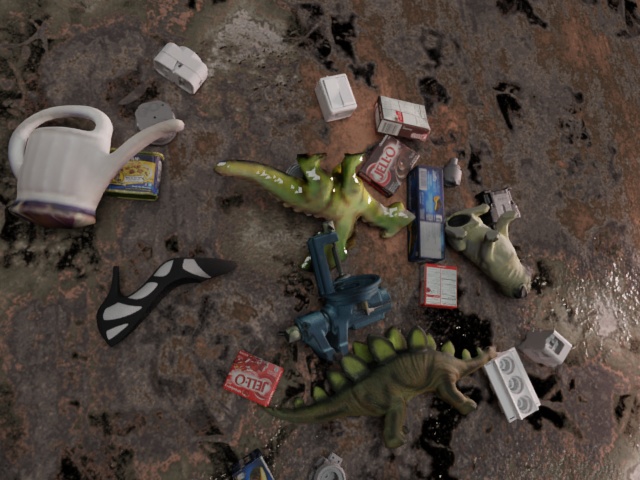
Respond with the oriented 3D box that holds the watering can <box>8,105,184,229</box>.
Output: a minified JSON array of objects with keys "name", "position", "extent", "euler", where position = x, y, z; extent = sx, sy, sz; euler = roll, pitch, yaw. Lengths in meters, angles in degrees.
[{"name":"watering can","position":[-0.409,-0.128,0.897],"extent":[0.348,0.226,0.103],"euler":[5,-9,16]}]

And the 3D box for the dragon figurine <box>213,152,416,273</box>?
[{"name":"dragon figurine","position":[0.003,-0.050,0.991],"extent":[0.412,0.241,0.123],"euler":[-8,12,-23]}]
